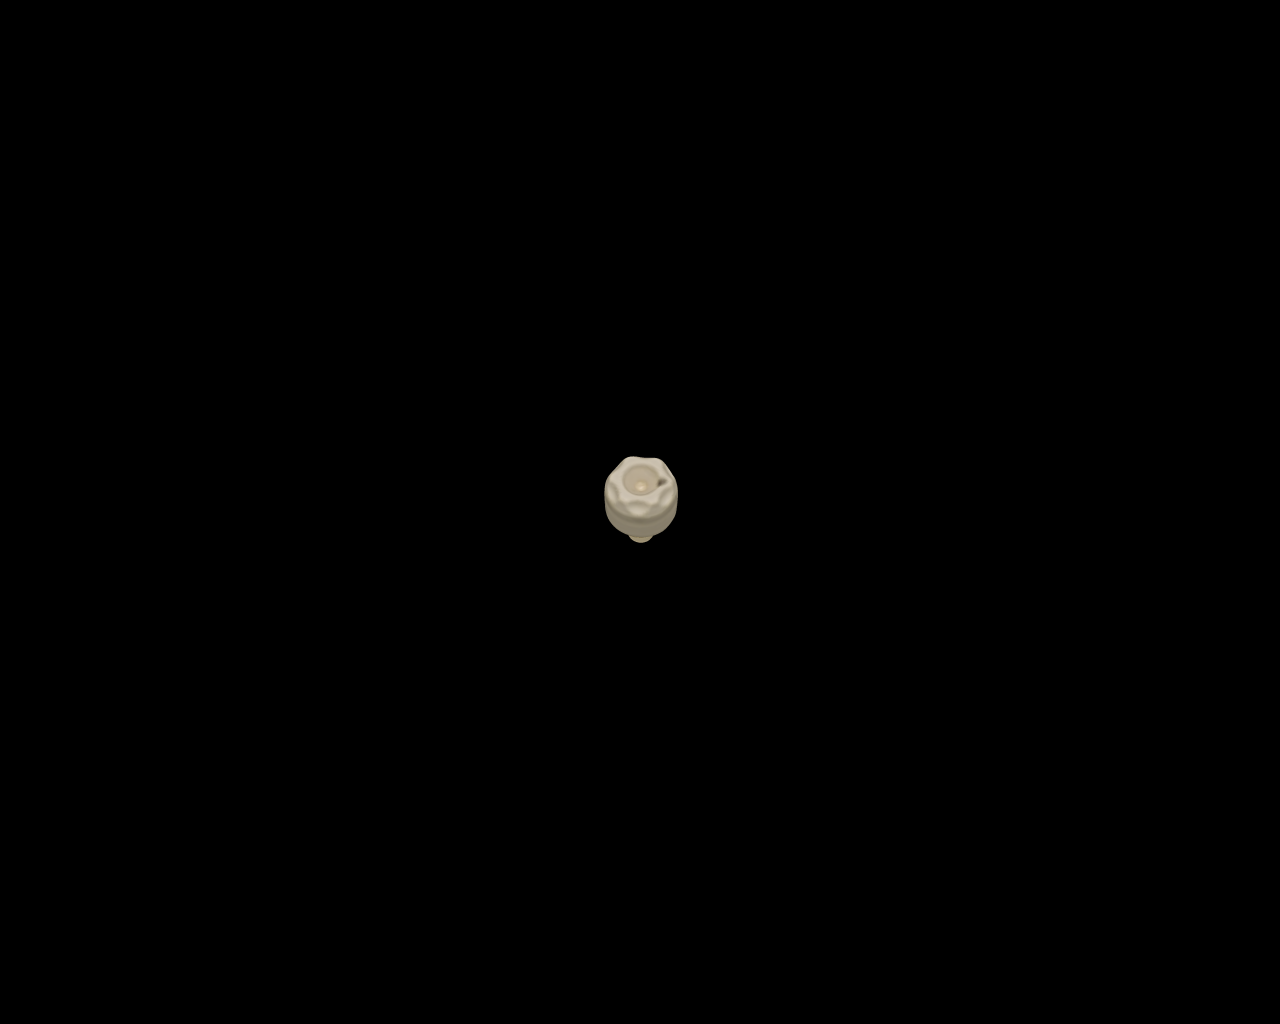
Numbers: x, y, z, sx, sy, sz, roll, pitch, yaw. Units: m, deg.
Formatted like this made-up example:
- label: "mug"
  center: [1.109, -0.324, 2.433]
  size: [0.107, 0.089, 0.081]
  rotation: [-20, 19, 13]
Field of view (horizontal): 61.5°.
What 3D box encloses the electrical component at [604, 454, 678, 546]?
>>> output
- label: "electrical component"
  center: [0.001, -0.003, 0.650]
  size: [0.043, 0.043, 0.062]
  rotation: [0, -34, 0]
